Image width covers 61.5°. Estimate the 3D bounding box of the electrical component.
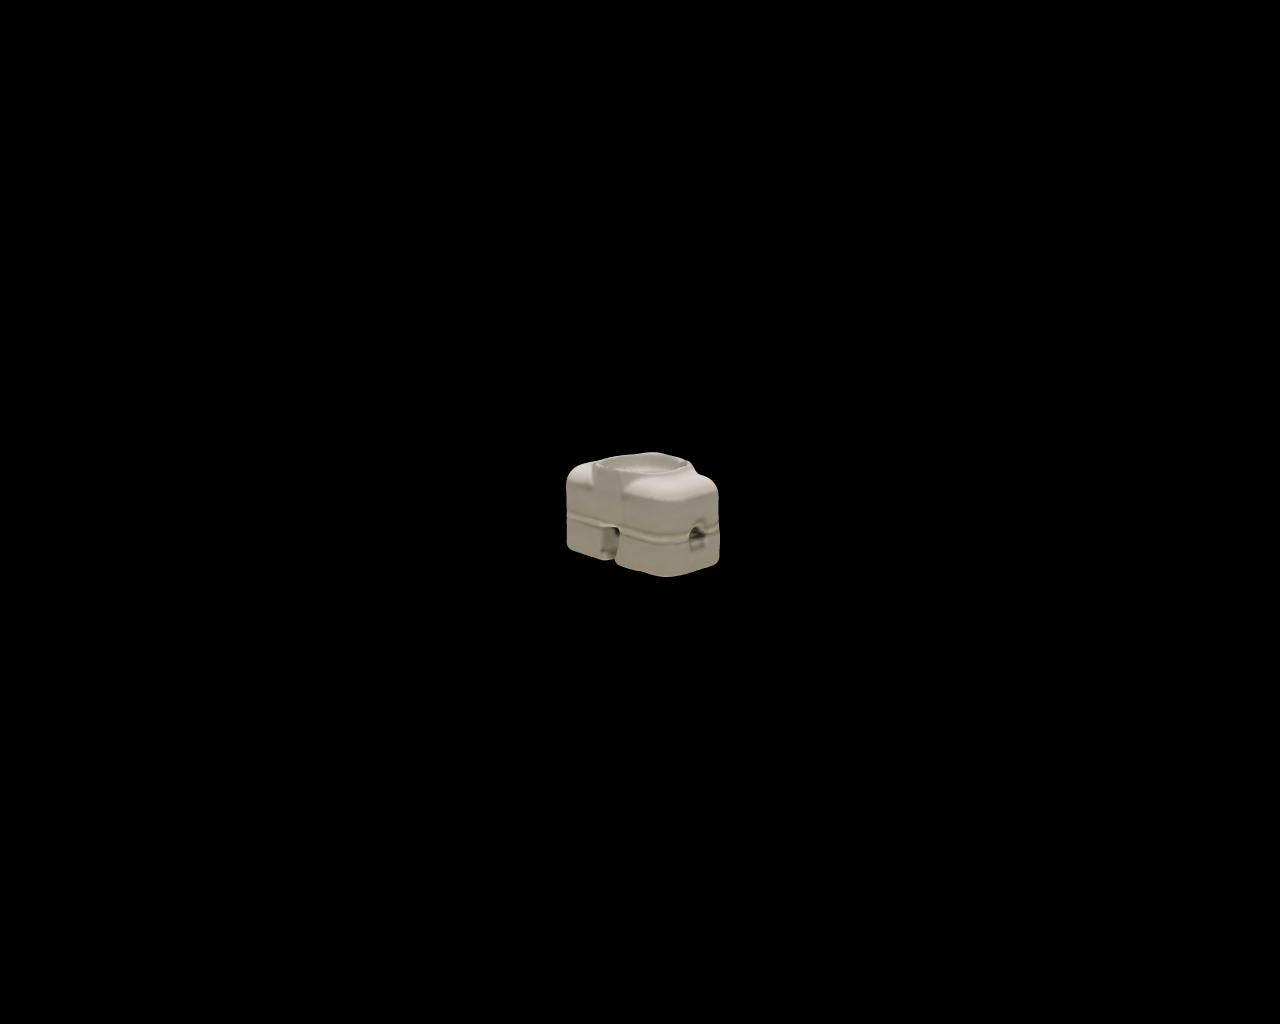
[{"bbox_3d":[0.001,-0.003,0.650,0.054,0.059,0.095,-14,20,-42],"label":"electrical component"}]
